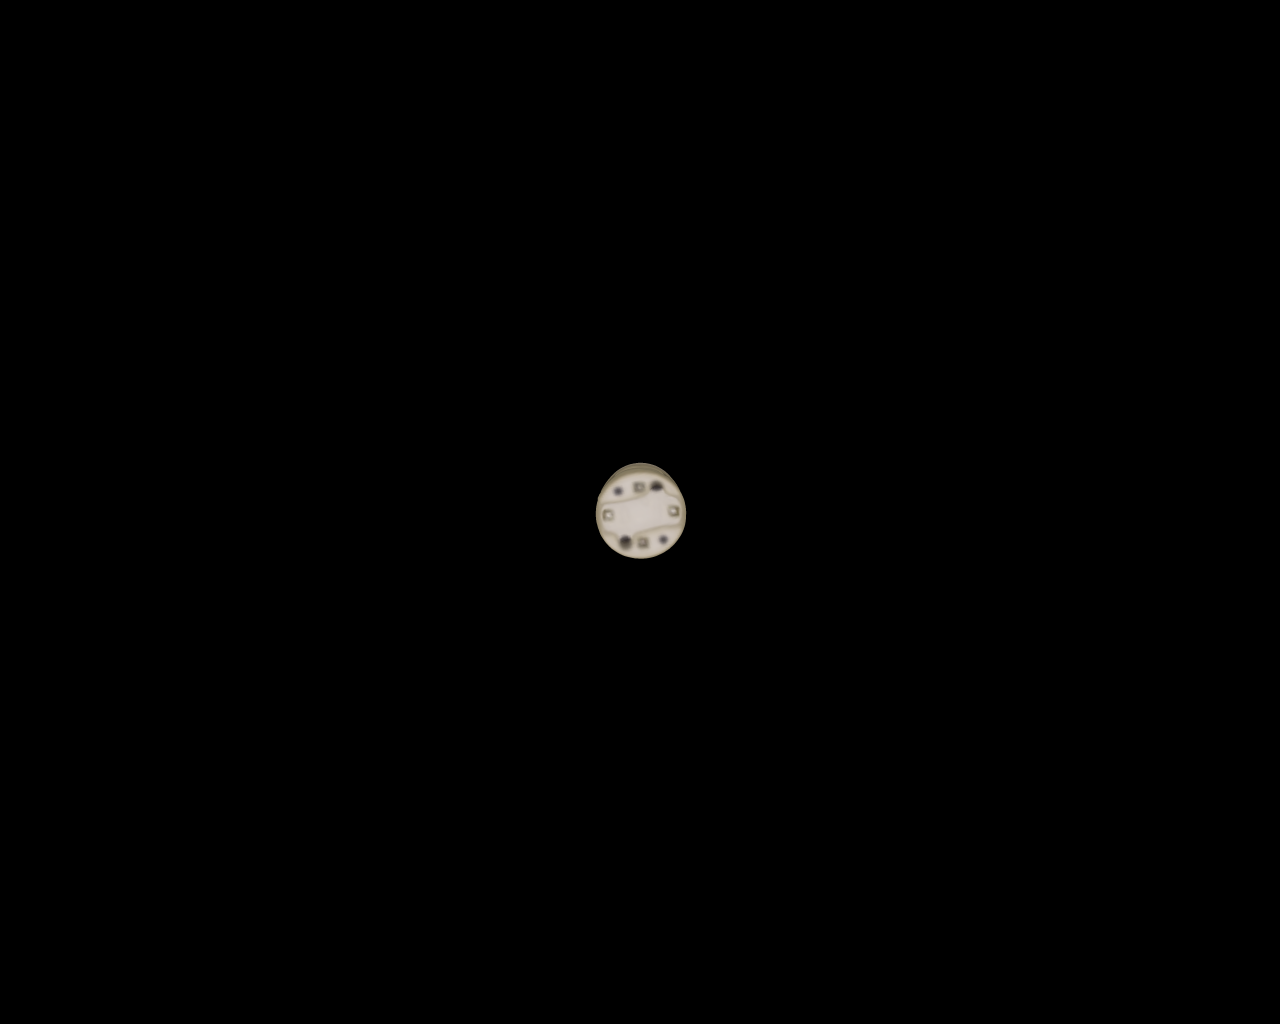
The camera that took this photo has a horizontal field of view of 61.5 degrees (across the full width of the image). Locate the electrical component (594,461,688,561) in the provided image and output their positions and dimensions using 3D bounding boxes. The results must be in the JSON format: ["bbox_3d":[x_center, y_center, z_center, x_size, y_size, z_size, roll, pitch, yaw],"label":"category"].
[{"bbox_3d":[0.001,-0.003,0.650,0.055,0.055,0.047,0,12,0],"label":"electrical component"}]
